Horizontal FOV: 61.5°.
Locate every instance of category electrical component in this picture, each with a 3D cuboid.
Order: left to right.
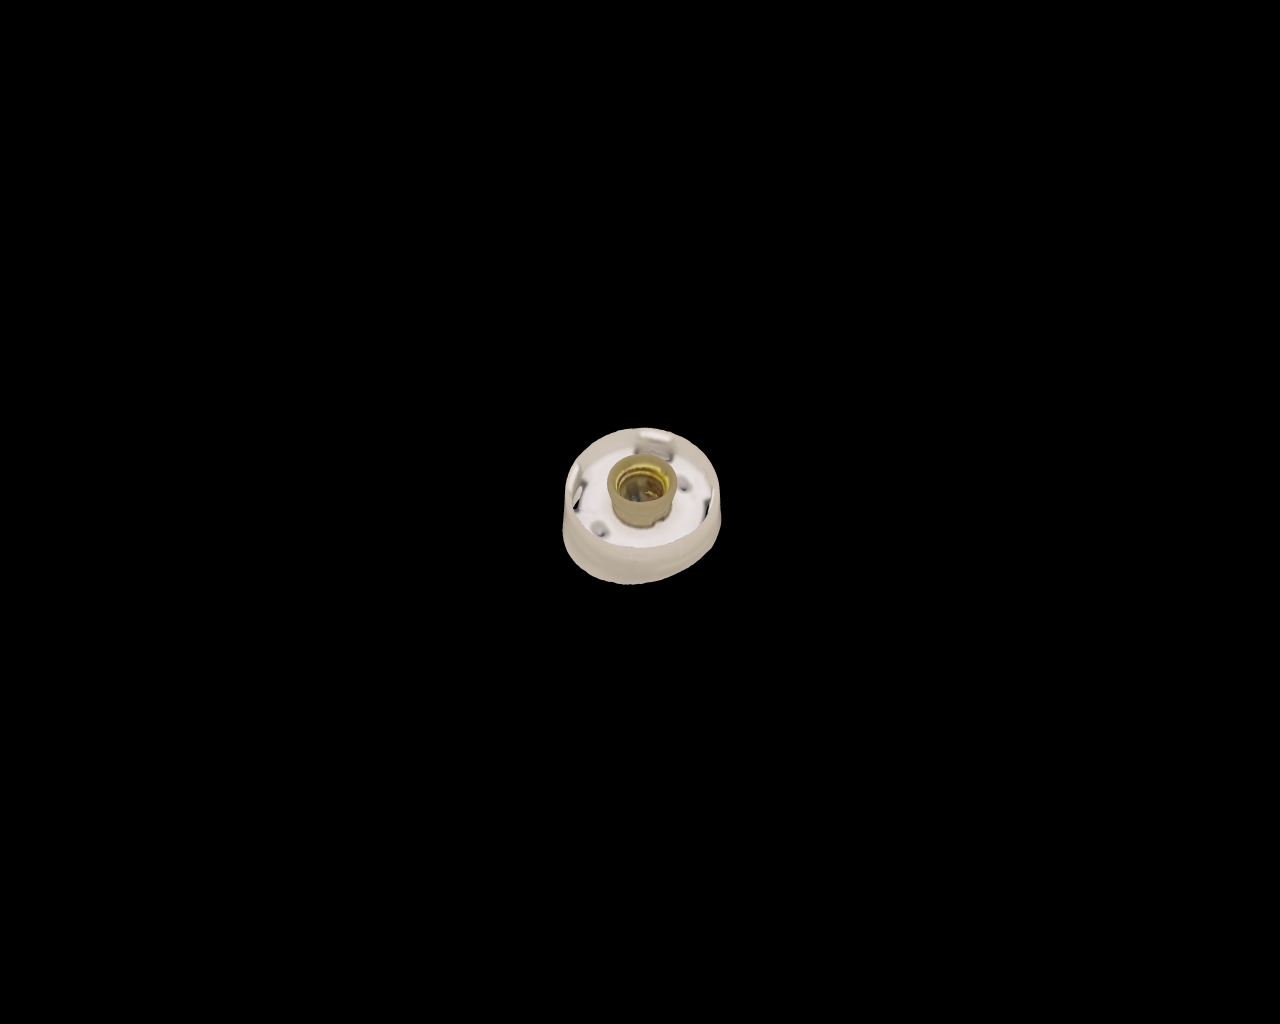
[{"bbox_3d":[0.001,-0.003,0.650,0.099,0.099,0.064,0,-34,0],"label":"electrical component"}]
